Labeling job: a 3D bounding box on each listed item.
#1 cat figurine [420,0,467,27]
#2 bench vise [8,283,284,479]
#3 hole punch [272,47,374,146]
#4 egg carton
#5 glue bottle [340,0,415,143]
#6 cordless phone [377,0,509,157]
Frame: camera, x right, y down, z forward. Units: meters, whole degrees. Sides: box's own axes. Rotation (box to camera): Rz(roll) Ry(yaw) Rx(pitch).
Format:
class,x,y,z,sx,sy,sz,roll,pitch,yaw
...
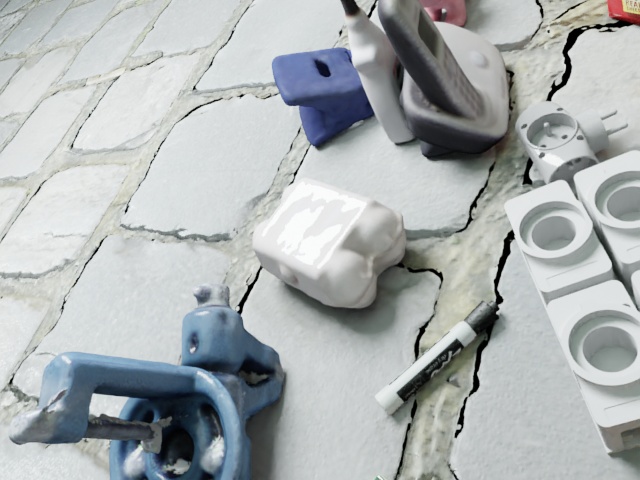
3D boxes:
class,x,y,z,sx,sy,sz,roll,pitch,yaw
cat figurine,0.138,-0.314,0.671,0.067,0.118,0.128,18,68,41
bench vise,-0.122,0.118,0.428,0.121,0.220,0.207,-28,45,12
hole punch,0.004,-0.186,0.678,0.101,0.091,0.108,-29,45,12
egg carton,0.005,0.002,0.544,0.149,0.070,0.107,22,70,42
glue bottle,0.058,-0.181,0.579,0.037,0.174,0.078,-10,52,27
cordless phone,0.110,-0.181,0.535,0.094,0.186,0.147,-12,51,26
